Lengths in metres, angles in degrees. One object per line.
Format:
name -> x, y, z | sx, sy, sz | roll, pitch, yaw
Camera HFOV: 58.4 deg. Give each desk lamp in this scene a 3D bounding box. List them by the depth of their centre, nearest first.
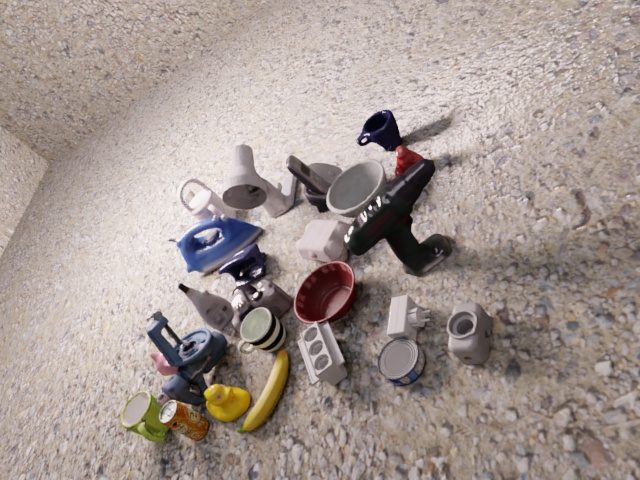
desk lamp -> -0.174, -0.154, 1.597 | 0.117, 0.214, 0.203 | -24, 41, 27

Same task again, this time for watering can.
watering can -> -0.360, -0.109, 1.753 | 0.172, 0.195, 0.101 | -6, 51, 41

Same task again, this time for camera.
camera -> -0.161, 0.146, 1.383 | 0.143, 0.101, 0.136 | -44, 36, 1

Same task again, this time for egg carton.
egg carton -> 0.013, 0.005, 1.378 | 0.149, 0.070, 0.107 | 3, 57, 46

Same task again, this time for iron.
iron -> -0.306, -0.012, 1.649 | 0.258, 0.142, 0.118 | -29, 38, 21

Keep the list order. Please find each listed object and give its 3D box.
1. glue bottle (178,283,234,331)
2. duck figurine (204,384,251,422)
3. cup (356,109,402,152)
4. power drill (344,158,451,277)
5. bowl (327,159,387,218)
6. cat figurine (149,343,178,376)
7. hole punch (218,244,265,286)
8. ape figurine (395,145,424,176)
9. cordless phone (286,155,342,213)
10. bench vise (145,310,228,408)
glue bottle -> -0.291, 0.157, 1.439 | 0.078, 0.174, 0.037 | -51, 36, -9
duck figurine -> -0.216, 0.347, 1.250 | 0.104, 0.086, 0.077 | -22, 42, 29
cup -> 0.159, -0.265, 1.479 | 0.117, 0.095, 0.091 | -39, 36, 8
power drill -> 0.171, -0.029, 1.136 | 0.229, 0.209, 0.075 | -38, 36, 10
bowl -> 0.103, -0.113, 1.402 | 0.167, 0.075, 0.167 | -26, 40, 24
cat figurine -> -0.372, 0.296, 1.429 | 0.067, 0.118, 0.127 | -39, 36, 8
hole punch -> -0.210, 0.059, 1.526 | 0.108, 0.091, 0.101 | -29, 39, 21
ape figurine -> 0.207, -0.185, 1.356 | 0.077, 0.092, 0.076 | -18, 44, 33
cordless phone -> -0.018, -0.176, 1.488 | 0.094, 0.186, 0.147 | -28, 39, 22
bench vise -> -0.322, 0.271, 1.316 | 0.121, 0.220, 0.207 | -19, 43, 31
